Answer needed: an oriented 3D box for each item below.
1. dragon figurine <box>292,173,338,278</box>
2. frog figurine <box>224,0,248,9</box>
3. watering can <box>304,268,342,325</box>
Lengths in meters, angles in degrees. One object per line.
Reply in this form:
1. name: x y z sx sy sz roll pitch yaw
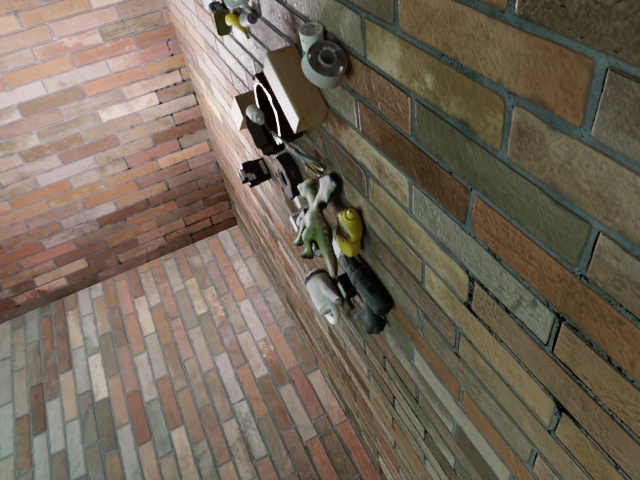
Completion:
1. dragon figurine: 0.005 -0.076 1.507 0.122 0.239 0.416 2 20 -20
2. frog figurine: -0.253 -0.759 1.540 0.139 0.122 0.158 48 14 32
3. watering can: 0.024 0.206 1.993 0.104 0.228 0.341 -23 -21 -13
